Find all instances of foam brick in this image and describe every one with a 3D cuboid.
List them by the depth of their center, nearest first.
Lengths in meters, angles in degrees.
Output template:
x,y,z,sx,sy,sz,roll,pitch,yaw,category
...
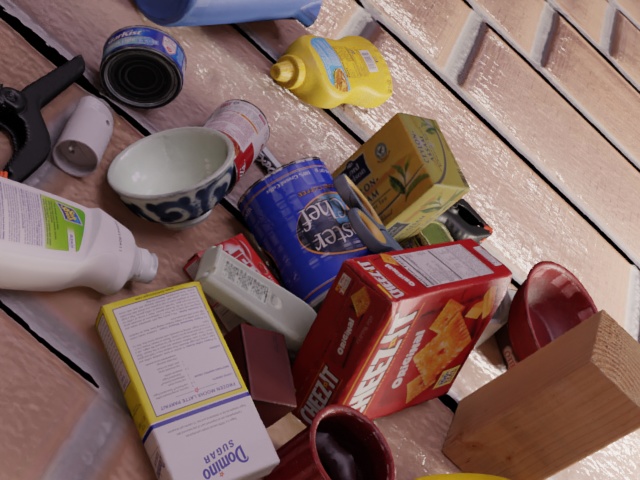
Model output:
x,y,z,sx,sy,sz,roll,pitch,yaw,category
-0.061,0.124,0.960,0.052,0.051,0.078,18,46,-36,foam brick

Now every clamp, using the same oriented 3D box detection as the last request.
x,y,z,sx,sy,sz,roll,pitch,yaw,category
-0.280,-0.122,0.969,0.164,0.036,0.210,14,51,-39,clamp
0.150,-0.034,1.334,0.171,0.039,0.120,32,40,-21,clamp

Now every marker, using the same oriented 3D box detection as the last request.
x,y,z,sx,sy,sz,roll,pitch,yaw,category
-0.059,-0.089,1.184,0.121,0.020,0.020,51,36,3,marker

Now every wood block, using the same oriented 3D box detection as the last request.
x,y,z,sx,sy,sz,roll,pitch,yaw,category
0.235,0.173,1.089,0.090,0.206,0.090,43,36,-8,wood block

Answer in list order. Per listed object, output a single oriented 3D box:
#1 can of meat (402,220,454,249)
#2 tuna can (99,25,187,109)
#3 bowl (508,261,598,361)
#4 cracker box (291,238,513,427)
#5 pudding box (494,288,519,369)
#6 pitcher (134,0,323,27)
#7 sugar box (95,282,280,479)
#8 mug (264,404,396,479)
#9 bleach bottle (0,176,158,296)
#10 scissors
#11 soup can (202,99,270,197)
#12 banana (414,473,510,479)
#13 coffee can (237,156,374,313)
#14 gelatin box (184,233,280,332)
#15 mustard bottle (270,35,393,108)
x,y,z,sx,sy,sz,roll,pitch,yaw,category
0.116,0.039,1.193,0.057,0.084,0.102,-8,64,-50,can of meat
-0.179,-0.173,1.080,0.086,0.086,0.033,27,43,-27,tuna can
0.267,0.108,1.237,0.161,0.055,0.162,25,52,-37,bowl
0.078,0.092,1.029,0.072,0.164,0.213,40,29,29,cracker box
0.255,0.118,1.305,0.089,0.039,0.113,15,50,-39,pudding box
-0.110,-0.326,1.259,0.149,0.145,0.242,26,29,30,pitcher
-0.113,0.127,0.890,0.093,0.048,0.176,-15,70,-28,sugar box
0.014,0.205,0.937,0.117,0.082,0.093,14,48,-38,mug
-0.244,0.002,0.874,0.250,0.068,0.102,18,47,-38,bleach bottle
0.076,0.018,1.073,0.201,0.016,0.096,51,16,-21,scissors
-0.100,-0.096,1.108,0.068,0.069,0.102,42,36,-9,soup can
0.129,0.251,1.033,0.197,0.070,0.037,6,97,-50,banana
-0.007,0.001,1.083,0.102,0.103,0.140,-10,65,-50,coffee can
-0.079,0.043,1.032,0.089,0.030,0.073,54,36,7,gelatin box
0.008,-0.210,1.330,0.191,0.058,0.096,-11,72,-50,mustard bottle
